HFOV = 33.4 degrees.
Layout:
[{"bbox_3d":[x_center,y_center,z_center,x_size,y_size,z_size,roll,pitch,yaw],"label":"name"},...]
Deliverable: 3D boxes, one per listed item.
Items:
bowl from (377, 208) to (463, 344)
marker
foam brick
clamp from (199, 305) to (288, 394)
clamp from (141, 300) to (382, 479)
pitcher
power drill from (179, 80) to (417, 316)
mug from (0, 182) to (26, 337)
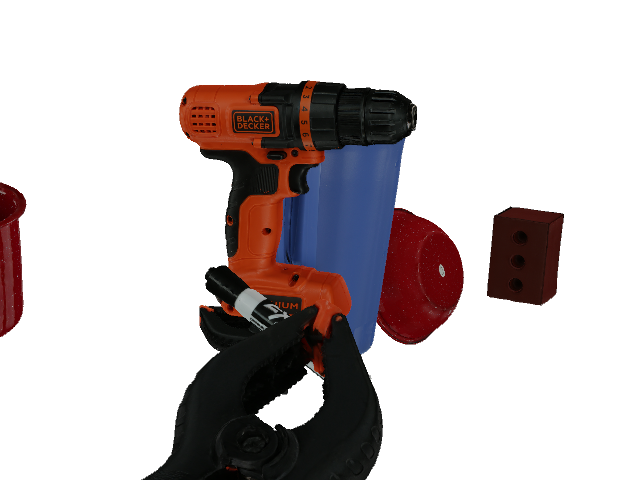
[{"bbox_3d":[0.117,0.038,1.231,0.055,0.162,0.161,-11,-7,40],"label":"bowl"},{"bbox_3d":[-0.022,0.052,0.626,0.121,0.020,0.020,35,15,23],"label":"marker"},{"bbox_3d":[0.185,0.013,0.963,0.053,0.078,0.051,9,16,26],"label":"foam brick"},{"bbox_3d":[-0.069,0.119,1.246,0.210,0.036,0.164,13,22,29],"label":"clamp"},{"bbox_3d":[-0.017,0.092,0.387,0.120,0.039,0.171,25,49,17],"label":"clamp"},{"bbox_3d":[0.004,-0.005,1.063,0.149,0.243,0.145,-1,19,-15],"label":"pitcher"},{"bbox_3d":[-0.015,-0.031,0.830,0.185,0.188,0.057,4,18,18],"label":"power drill"},{"bbox_3d":[-0.239,0.018,0.660,0.117,0.081,0.093,-17,32,-37],"label":"mug"}]
